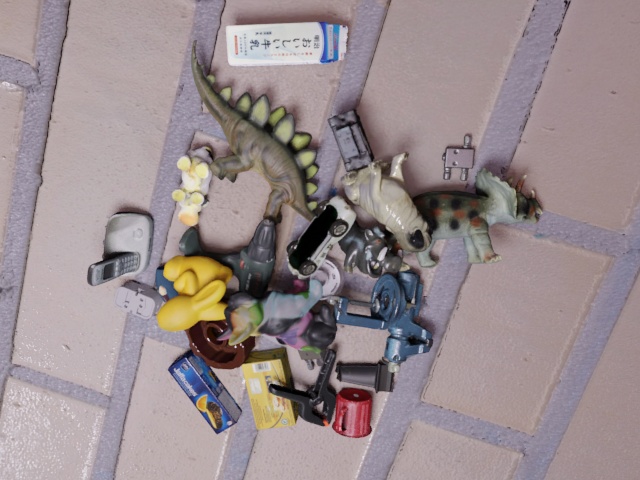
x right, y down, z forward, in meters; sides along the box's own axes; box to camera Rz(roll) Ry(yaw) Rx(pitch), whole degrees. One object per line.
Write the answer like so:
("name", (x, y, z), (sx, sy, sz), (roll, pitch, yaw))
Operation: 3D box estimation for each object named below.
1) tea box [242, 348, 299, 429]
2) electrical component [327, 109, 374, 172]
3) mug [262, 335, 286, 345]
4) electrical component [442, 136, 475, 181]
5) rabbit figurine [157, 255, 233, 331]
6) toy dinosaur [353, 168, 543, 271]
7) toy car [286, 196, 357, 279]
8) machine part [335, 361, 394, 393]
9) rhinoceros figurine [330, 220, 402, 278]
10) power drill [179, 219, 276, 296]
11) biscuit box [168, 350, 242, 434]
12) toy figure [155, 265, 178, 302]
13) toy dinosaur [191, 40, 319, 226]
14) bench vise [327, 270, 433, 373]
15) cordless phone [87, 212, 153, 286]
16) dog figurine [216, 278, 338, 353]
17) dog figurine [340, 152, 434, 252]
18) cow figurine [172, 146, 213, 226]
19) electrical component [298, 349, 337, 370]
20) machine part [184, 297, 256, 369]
("tea box", (-0.113, 0.345, 1.250), (0.098, 0.068, 0.169), (-8, 102, 9))
("electrical component", (0.063, -0.200, 1.075), (0.058, 0.134, 0.114), (-21, 98, 13))
("mug", (-0.101, 0.185, 1.205), (0.107, 0.109, 0.080), (12, 79, 39))
("electrical component", (0.285, -0.169, 1.111), (0.063, 0.021, 0.094), (5, 103, 6))
("rabbit figurine", (-0.254, 0.122, 1.091), (0.163, 0.173, 0.121), (5, 124, 20))
("toy dinosaur", (0.248, -0.038, 1.103), (0.405, 0.131, 0.192), (-5, 85, 16))
("toy car", (-0.002, -0.003, 1.117), (0.201, 0.056, 0.074), (-53, 54, 25))
("machine part", (0.103, 0.311, 1.232), (0.139, 0.039, 0.084), (8, 109, 4))
("rhinoceros figurine", (0.092, 0.016, 1.107), (0.191, 0.073, 0.112), (41, 108, 43))
("power drill", (-0.195, 0.030, 1.163), (0.207, 0.086, 0.231), (9, 127, 6))
("biscuit box", (-0.272, 0.357, 1.276), (0.063, 0.059, 0.202), (-34, 96, 13))
("toy figure", (-0.339, 0.133, 1.235), (0.058, 0.064, 0.154), (10, 112, 48))
("toy dinosaur", (-0.130, -0.191, 1.121), (0.198, 0.105, 0.471), (-45, 103, 6))
("bench vise", (0.123, 0.165, 1.139), (0.240, 0.129, 0.223), (11, 97, -21))
("cordless phone", (-0.444, 0.017, 1.160), (0.089, 0.184, 0.146), (13, 104, 8))
("dog figurine", (-0.091, 0.171, 1.074), (0.219, 0.109, 0.191), (-26, 103, -26))
("dog figurine", (0.129, -0.057, 1.065), (0.121, 0.172, 0.190), (-20, 92, -23))
("cow figurine", (-0.272, -0.117, 1.165), (0.068, 0.098, 0.167), (17, 123, -3))
("electrical component", (-0.011, 0.243, 1.230), (0.078, 0.045, 0.102), (-20, 98, 39))
("machine part", (-0.228, 0.208, 1.213), (0.180, 0.056, 0.179), (13, 117, 26))
